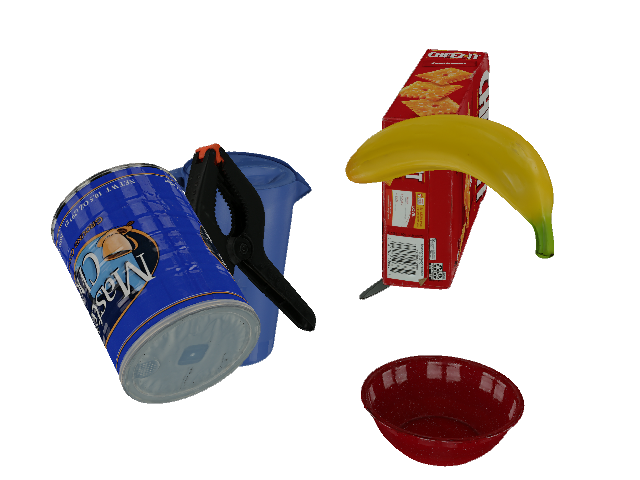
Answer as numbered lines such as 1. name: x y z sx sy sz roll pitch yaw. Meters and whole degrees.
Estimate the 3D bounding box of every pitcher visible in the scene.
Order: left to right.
1. pitcher: -0.112 0.023 1.272 0.149 0.243 0.144 21 26 32

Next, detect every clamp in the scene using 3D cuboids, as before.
1. clamp: -0.076 0.013 1.015 0.036 0.210 0.164 -8 0 43

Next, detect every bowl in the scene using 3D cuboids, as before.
1. bowl: 0.120 0.177 1.069 0.162 0.055 0.162 1 24 0

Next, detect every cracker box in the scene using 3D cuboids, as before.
1. cracker box: 0.114 -0.074 1.013 0.072 0.164 0.213 6 27 16

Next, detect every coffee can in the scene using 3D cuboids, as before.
1. coffee can: -0.118 0.029 0.758 0.102 0.140 0.103 -23 -33 -16

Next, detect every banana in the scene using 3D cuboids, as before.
1. banana: 0.085 -0.050 0.699 0.037 0.069 0.198 25 1 -39

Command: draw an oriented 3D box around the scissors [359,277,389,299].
1. scissors: 0.085 0.026 1.260 0.201 0.016 0.096 -10 40 -45
